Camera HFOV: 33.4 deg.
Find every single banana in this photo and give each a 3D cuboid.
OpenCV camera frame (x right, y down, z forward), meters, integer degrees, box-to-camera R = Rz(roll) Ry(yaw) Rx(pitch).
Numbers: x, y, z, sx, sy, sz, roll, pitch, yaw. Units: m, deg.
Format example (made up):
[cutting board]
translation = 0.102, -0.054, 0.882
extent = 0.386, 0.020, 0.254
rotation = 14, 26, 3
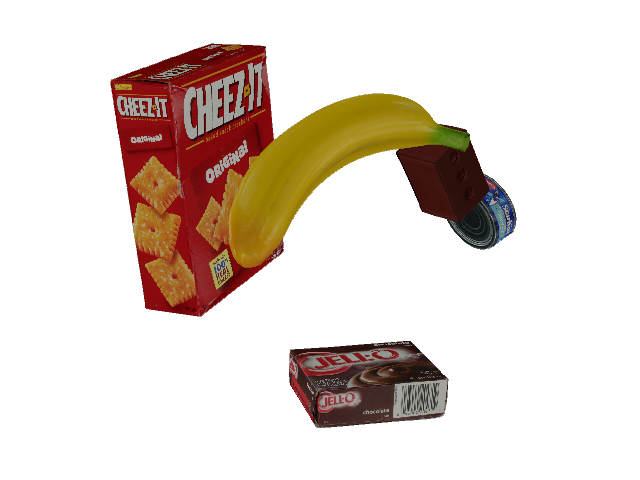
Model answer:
[banana]
translation = 0.006, -0.047, 0.632
extent = 0.070, 0.037, 0.197
rotation = 33, 46, 32

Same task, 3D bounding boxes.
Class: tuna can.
[tuna can]
translation = 0.180, -0.033, 1.221
extent = 0.033, 0.086, 0.086
rotation = -34, 17, -27

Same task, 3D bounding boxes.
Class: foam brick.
[foam brick]
translation = 0.119, -0.067, 1.031
extent = 0.053, 0.078, 0.051
rotation = -45, 37, -22

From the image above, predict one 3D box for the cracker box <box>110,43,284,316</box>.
[cracker box]
translation = -0.104, -0.060, 0.983
extent = 0.072, 0.214, 0.164
rotation = 7, 23, 26

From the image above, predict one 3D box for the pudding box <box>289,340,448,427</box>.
[pudding box]
translation = 0.038, 0.117, 0.884
extent = 0.113, 0.039, 0.090
rotation = -1, 16, -16
